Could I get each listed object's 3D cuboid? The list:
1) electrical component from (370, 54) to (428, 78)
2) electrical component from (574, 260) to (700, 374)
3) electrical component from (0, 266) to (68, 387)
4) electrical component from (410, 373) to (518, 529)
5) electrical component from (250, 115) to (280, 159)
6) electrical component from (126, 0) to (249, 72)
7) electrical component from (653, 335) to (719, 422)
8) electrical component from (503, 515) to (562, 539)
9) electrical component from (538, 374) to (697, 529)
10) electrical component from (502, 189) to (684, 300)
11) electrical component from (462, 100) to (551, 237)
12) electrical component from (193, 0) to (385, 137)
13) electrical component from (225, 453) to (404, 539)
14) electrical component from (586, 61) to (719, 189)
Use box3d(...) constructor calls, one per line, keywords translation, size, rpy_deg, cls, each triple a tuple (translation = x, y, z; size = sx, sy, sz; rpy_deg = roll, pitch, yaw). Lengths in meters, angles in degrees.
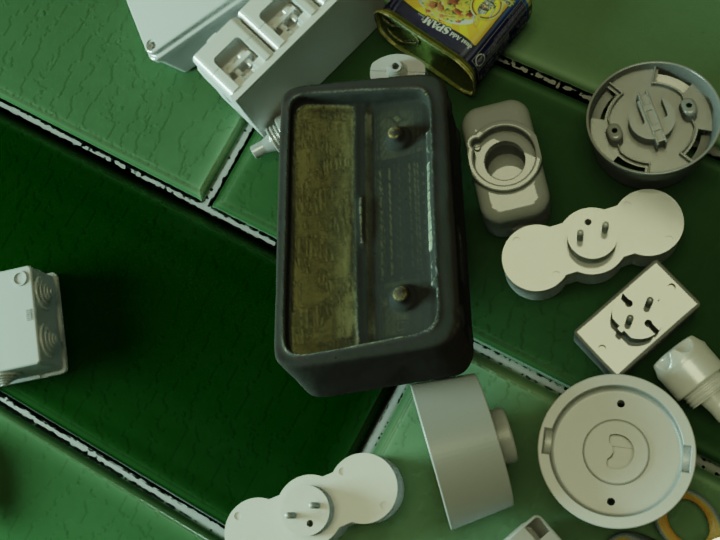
box3d(translation=(0.034, -0.147, 0.859), size=(0.043, 0.081, 0.043), rpy_deg=(-2, 77, 10), cls="electrical component")
box3d(translation=(0.203, 0.035, 0.789), size=(0.083, 0.075, 0.047), rpy_deg=(-41, 74, -1), cls="electrical component")
box3d(translation=(-0.298, 0.048, 0.894), size=(0.100, 0.048, 0.099), rpy_deg=(-12, 75, 8), cls="electrical component")
box3d(translation=(0.080, 0.127, 0.778), size=(0.060, 0.108, 0.108), rpy_deg=(-16, 75, 1), cls="electrical component")
box3d(translation=(-0.062, -0.112, 0.894), size=(0.061, 0.035, 0.035), rpy_deg=(-28, 74, 5), cls="electrical component")
box3d(translation=(-0.142, -0.244, 0.916), size=(0.109, 0.056, 0.108), rpy_deg=(-29, 73, 20), cls="electrical component")
box3d(translation=(0.249, 0.082, 0.787), size=(0.043, 0.043, 0.062), rpy_deg=(-38, 75, 0), cls="electrical component")
box3d(translation=(0.118, 0.248, 0.753), size=(0.109, 0.056, 0.108), rpy_deg=(-37, 73, -16), cls="electrical component")
box3d(translation=(0.185, 0.134, 0.776), size=(0.108, 0.060, 0.108), rpy_deg=(-5, 71, 14), cls="electrical component")
box3d(translation=(0.174, -0.022, 0.808), size=(0.138, 0.073, 0.052), rpy_deg=(-18, 75, 6), cls="electrical component")
box3d(translation=(0.114, -0.080, 0.840), size=(0.054, 0.059, 0.095), rpy_deg=(-13, 75, 8), cls="electrical component")
box3d(translation=(-0.057, -0.194, 0.883), size=(0.150, 0.089, 0.062), rpy_deg=(-45, 74, -2), cls="electrical component")
box3d(translation=(-0.037, 0.179, 0.802), size=(0.138, 0.073, 0.052), rpy_deg=(-24, 74, 5), cls="electrical component")
box3d(translation=(0.224, -0.111, 0.824), size=(0.099, 0.064, 0.099), rpy_deg=(-2, 77, 11), cls="electrical component")
